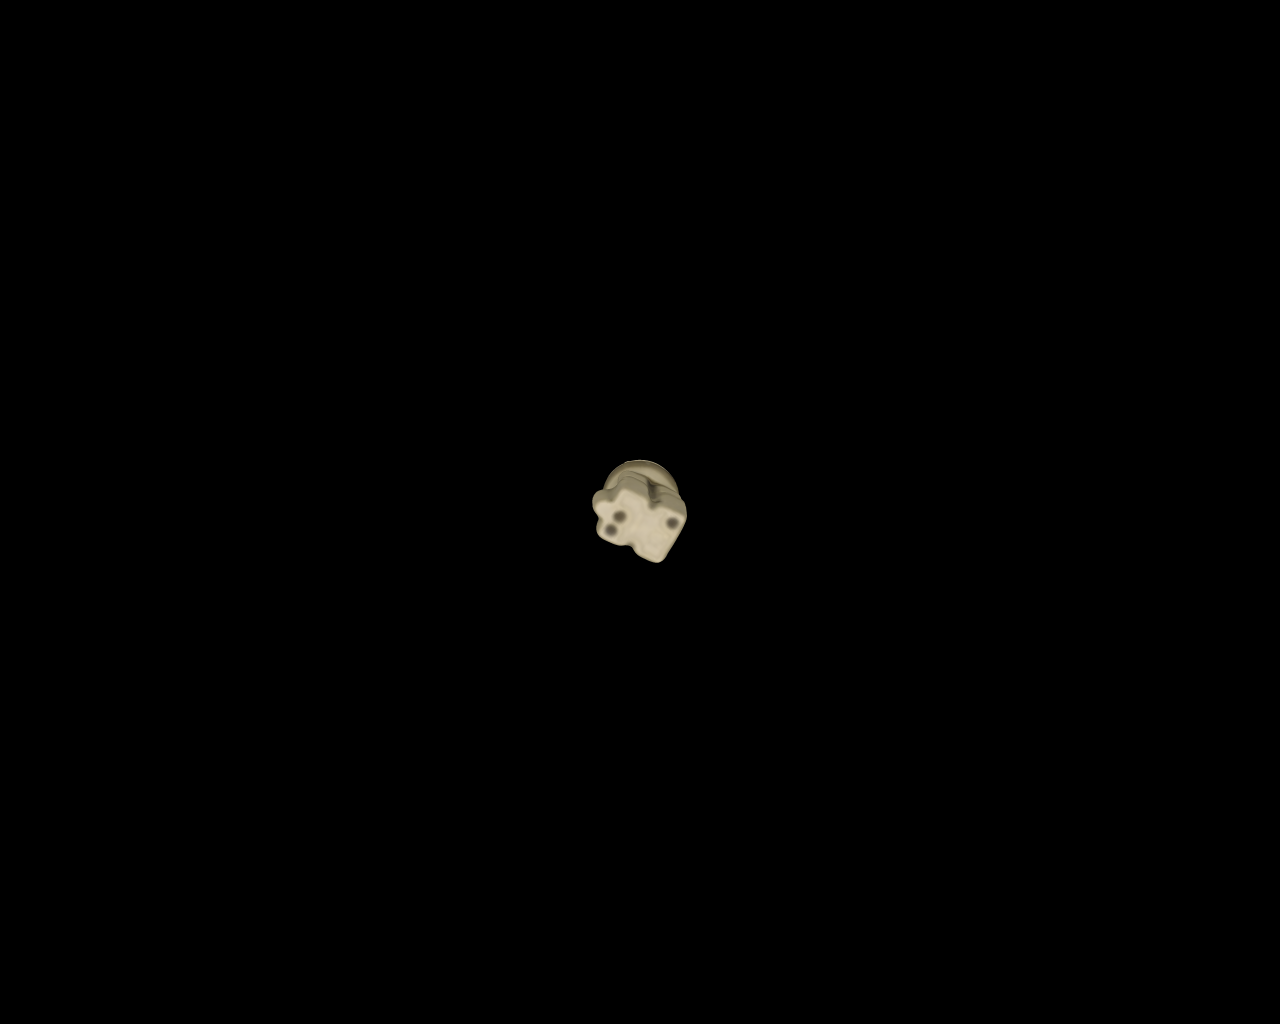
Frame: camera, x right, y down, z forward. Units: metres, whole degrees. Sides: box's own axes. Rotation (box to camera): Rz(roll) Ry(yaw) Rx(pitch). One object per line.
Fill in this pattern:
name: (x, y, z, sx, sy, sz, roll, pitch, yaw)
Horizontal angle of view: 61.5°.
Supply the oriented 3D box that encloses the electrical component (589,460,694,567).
electrical component: (0.001, -0.003, 0.650, 0.066, 0.048, 0.055, 26, 21, -11)
